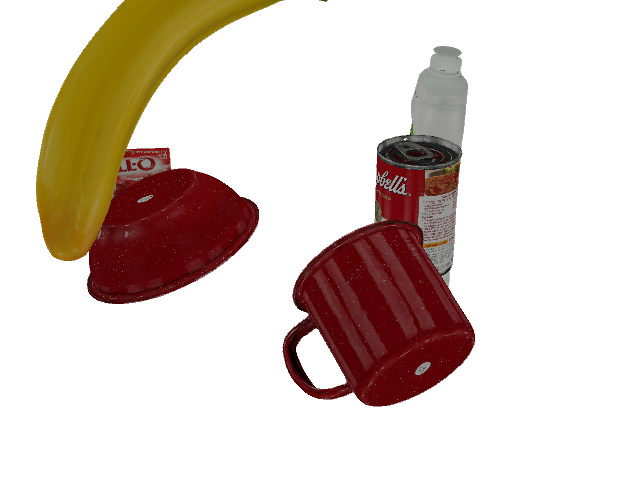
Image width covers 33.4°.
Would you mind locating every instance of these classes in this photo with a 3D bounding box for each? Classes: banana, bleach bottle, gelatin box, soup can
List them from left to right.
[{"bbox_3d":[-0.198,-0.061,1.100,0.089,0.073,0.030,-2,-41,-10],"label":"gelatin box"},{"bbox_3d":[-0.076,-0.079,0.491,0.070,0.197,0.037,31,-24,19],"label":"banana"},{"bbox_3d":[0.078,-0.027,0.869,0.068,0.102,0.068,0,27,0],"label":"soup can"},{"bbox_3d":[0.114,-0.074,1.105,0.068,0.251,0.102,4,29,-4],"label":"bleach bottle"}]

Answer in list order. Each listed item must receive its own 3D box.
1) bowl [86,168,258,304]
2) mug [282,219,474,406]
[{"bbox_3d":[-0.136,-0.015,0.907,0.162,0.055,0.162,-19,26,10],"label":"bowl"},{"bbox_3d":[0.031,0.054,0.655,0.117,0.081,0.093,-32,-28,3],"label":"mug"}]
